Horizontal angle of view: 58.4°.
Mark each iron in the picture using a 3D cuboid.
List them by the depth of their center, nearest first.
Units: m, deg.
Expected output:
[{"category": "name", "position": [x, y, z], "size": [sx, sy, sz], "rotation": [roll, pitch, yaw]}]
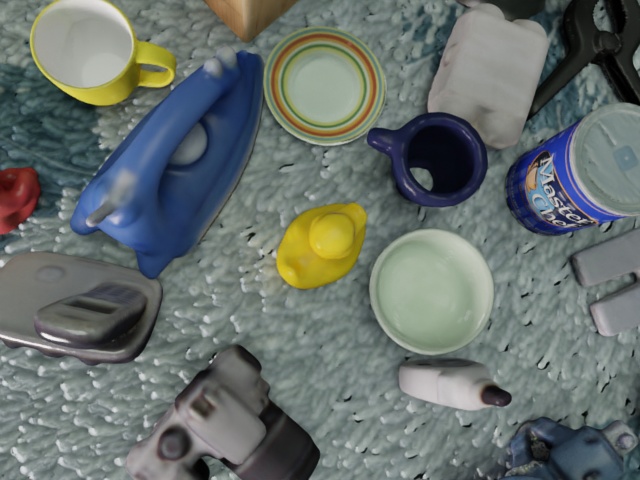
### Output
[{"category": "iron", "position": [-0.126, -0.098, 0.526], "size": [0.118, 0.141, 0.258], "rotation": [32, 80, -2]}]

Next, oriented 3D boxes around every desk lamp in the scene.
[{"category": "desk lamp", "position": [0.395, 0.019, 0.540], "size": [0.203, 0.213, 0.118], "rotation": [-21, 85, -9]}]

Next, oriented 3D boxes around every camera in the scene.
[{"category": "camera", "position": [-0.078, 0.187, 0.516], "size": [0.137, 0.100, 0.143], "rotation": [41, 80, 0]}]

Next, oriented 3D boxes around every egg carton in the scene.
[{"category": "egg carton", "position": [0.178, -0.174, 0.611], "size": [0.107, 0.069, 0.150], "rotation": [19, 81, -4]}]

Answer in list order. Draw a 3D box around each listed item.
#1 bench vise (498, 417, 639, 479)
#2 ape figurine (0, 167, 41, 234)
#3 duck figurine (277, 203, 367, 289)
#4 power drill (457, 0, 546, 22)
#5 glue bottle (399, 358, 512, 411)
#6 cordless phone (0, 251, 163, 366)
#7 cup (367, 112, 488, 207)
[{"category": "bench vise", "position": [0.197, 0.231, 0.484], "size": [0.121, 0.219, 0.207], "rotation": [32, 80, -2]}, {"category": "ape figurine", "position": [-0.306, -0.046, 0.522], "size": [0.078, 0.092, 0.076], "rotation": [20, 81, -4]}, {"category": "duck figurine", "position": [0.005, 0.002, 0.558], "size": [0.104, 0.086, 0.077], "rotation": [-41, 89, -10]}, {"category": "power drill", "position": [0.210, -0.309, 0.562], "size": [0.229, 0.208, 0.076], "rotation": [18, 81, -4]}, {"category": "glue bottle", "position": [0.127, 0.131, 0.512], "size": [0.078, 0.173, 0.037], "rotation": [-1, 83, -7]}, {"category": "cordless phone", "position": [-0.216, 0.055, 0.473], "size": [0.147, 0.185, 0.094], "rotation": [10, 81, -5]}, {"category": "cup", "position": [0.096, -0.075, 0.575], "size": [0.118, 0.095, 0.092], "rotation": [19, 81, -4]}]
